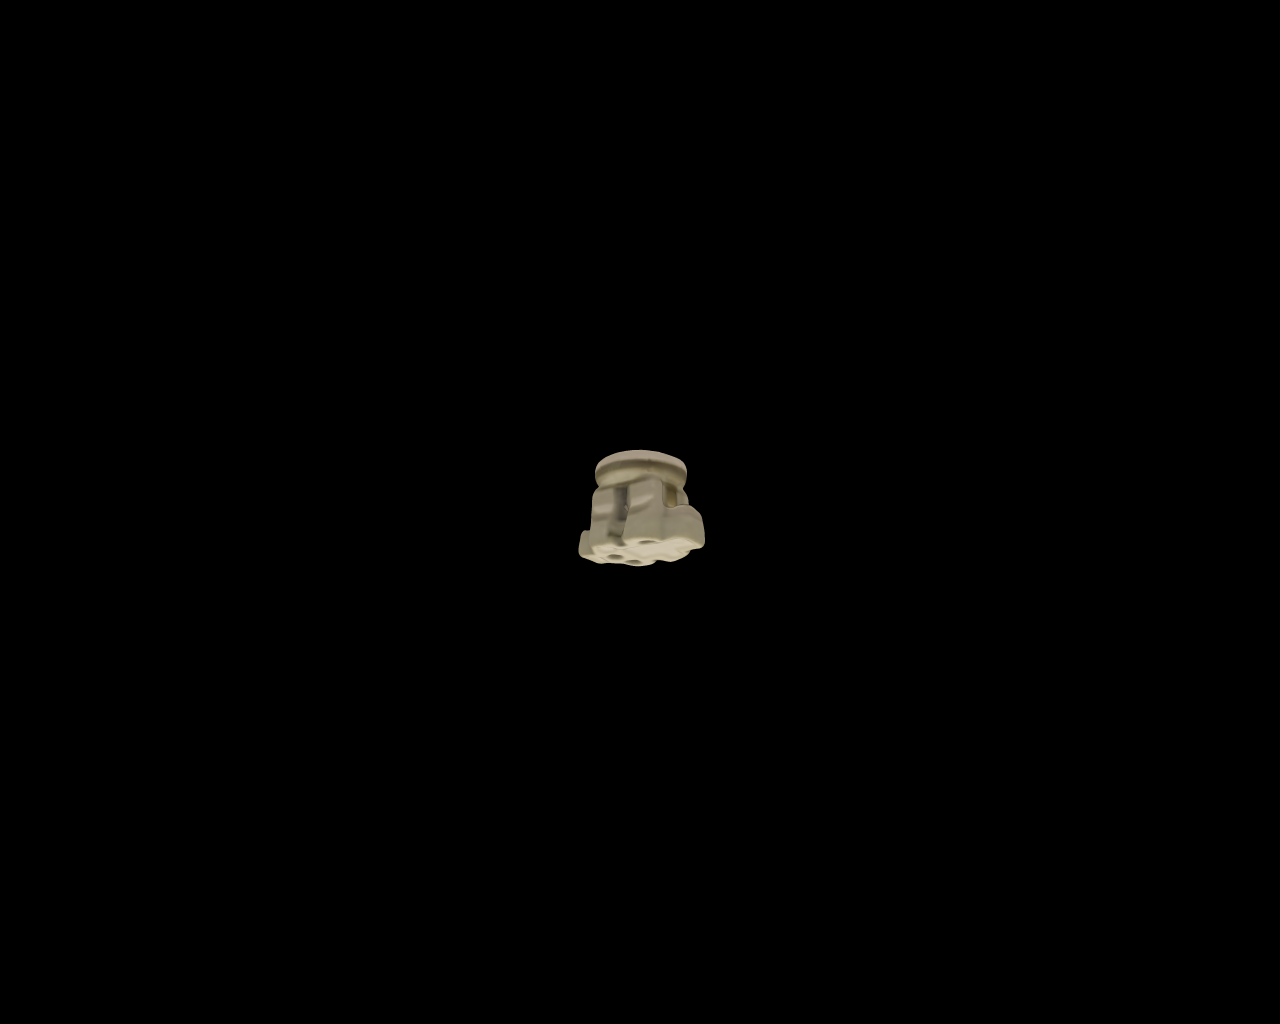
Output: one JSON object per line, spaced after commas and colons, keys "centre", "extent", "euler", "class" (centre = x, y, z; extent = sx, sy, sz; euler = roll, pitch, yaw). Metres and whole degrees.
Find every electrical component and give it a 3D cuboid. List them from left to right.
{"centre": [0.001, -0.003, 0.650], "extent": [0.078, 0.057, 0.058], "euler": [-12, -23, 31], "class": "electrical component"}
